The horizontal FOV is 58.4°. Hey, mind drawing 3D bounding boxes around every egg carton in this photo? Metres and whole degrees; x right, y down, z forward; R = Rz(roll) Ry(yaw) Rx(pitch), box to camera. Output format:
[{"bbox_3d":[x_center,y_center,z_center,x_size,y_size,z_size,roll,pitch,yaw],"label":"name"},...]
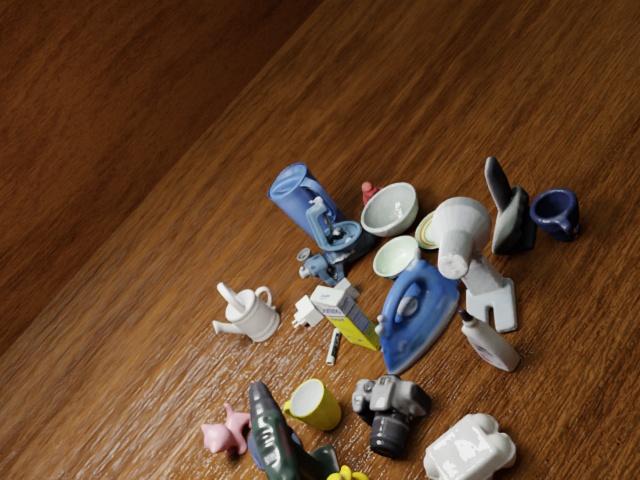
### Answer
[{"bbox_3d":[0.247,0.361,0.949,0.150,0.070,0.107,-42,32,3],"label":"egg carton"}]

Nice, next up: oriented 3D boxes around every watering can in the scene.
[{"bbox_3d":[-0.209,0.189,1.531,0.100,0.195,0.173,9,59,52],"label":"watering can"}]

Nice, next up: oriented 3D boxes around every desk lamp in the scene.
[{"bbox_3d":[0.296,0.048,1.120,0.117,0.214,0.203,-22,38,30],"label":"desk lamp"}]

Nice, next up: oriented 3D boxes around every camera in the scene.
[{"bbox_3d":[0.120,0.334,1.090,0.142,0.101,0.137,-13,43,39],"label":"camera"}]

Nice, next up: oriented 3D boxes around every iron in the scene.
[{"bbox_3d":[0.182,0.148,1.199,0.118,0.142,0.258,10,60,52],"label":"iron"}]

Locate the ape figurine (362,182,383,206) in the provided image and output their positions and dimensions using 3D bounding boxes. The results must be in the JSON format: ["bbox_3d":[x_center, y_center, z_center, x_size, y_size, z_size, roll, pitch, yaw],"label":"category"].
[{"bbox_3d":[0.147,-0.123,1.596,0.078,0.092,0.076,-38,33,8],"label":"ape figurine"}]

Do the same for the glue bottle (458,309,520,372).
[{"bbox_3d":[0.289,0.172,1.023,0.077,0.174,0.037,15,64,53],"label":"glue bottle"}]

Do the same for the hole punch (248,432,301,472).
[{"bbox_3d":[-0.111,0.438,1.233,0.101,0.091,0.108,-49,33,-8],"label":"hole punch"}]

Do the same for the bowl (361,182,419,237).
[{"bbox_3d":[0.194,-0.066,1.495,0.167,0.075,0.167,-28,35,23],"label":"bowl"}]

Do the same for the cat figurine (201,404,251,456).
[{"bbox_3d":[-0.219,0.442,1.322,0.067,0.118,0.128,-16,41,36],"label":"cat figurine"}]

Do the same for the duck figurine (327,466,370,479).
[{"bbox_3d":[0.041,0.464,1.042,0.077,0.086,0.105,-2,51,47],"label":"duck figurine"}]

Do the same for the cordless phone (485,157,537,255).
[{"bbox_3d":[0.376,-0.071,1.197,0.094,0.186,0.147,-15,42,38],"label":"cordless phone"}]

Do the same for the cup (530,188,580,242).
[{"bbox_3d":[0.478,-0.034,1.127,0.091,0.095,0.117,-32,34,17],"label":"cup"}]

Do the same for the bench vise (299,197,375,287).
[{"bbox_3d":[0.020,0.007,1.465,0.121,0.220,0.207,14,63,53],"label":"bench vise"}]

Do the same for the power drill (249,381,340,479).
[{"bbox_3d":[-0.054,0.401,1.102,0.075,0.209,0.229,-38,33,9],"label":"power drill"}]
